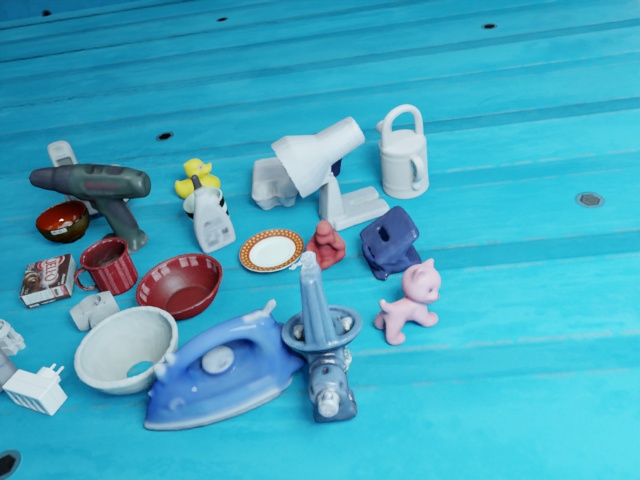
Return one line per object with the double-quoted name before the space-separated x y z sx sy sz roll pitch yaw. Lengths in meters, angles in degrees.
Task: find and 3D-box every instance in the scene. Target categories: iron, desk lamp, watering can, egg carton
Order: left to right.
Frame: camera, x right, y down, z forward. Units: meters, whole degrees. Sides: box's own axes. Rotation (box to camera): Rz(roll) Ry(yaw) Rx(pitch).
"iron" -0.158 0.184 0.852 0.259 0.142 0.118 -23 40 -15
"egg carton" -0.099 -0.132 1.288 0.107 0.069 0.150 -10 38 1
"desk lamp" 0.020 -0.131 1.142 0.203 0.214 0.117 -19 39 -10
"watering can" 0.168 -0.194 1.200 0.101 0.194 0.172 -35 44 -27

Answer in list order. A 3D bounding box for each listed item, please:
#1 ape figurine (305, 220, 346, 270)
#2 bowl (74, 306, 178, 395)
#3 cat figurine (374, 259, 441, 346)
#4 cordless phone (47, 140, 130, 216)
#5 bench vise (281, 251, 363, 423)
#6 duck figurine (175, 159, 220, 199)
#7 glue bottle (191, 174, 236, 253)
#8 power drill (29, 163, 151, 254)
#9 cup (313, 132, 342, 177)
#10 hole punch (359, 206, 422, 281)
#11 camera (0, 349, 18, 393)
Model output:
"ape figurine" 0.010 0.004 1.075 0.077 0.092 0.076 3 40 17
"bowl" -0.303 0.192 0.932 0.167 0.075 0.167 -7 39 6
"cat figurine" 0.145 0.089 0.917 0.128 0.118 0.067 -27 41 -19
"cordless phone" -0.532 -0.153 1.325 0.148 0.185 0.094 -22 40 -13
"bench vise" 0.013 0.136 0.808 0.121 0.220 0.207 -20 39 -11
"duck figurine" -0.293 -0.148 1.341 0.104 0.086 0.077 -16 39 -6
"glue bottle" -0.224 -0.057 1.141 0.078 0.173 0.037 -25 41 -17
"power drill" -0.449 -0.067 1.179 0.229 0.209 0.075 -8 39 4
"cup" 0.030 -0.193 1.312 0.117 0.095 0.091 -12 38 -1
"hole punch" 0.126 0.003 1.049 0.101 0.091 0.108 -17 39 -7
"camera" -0.608 0.219 0.950 0.136 0.101 0.143 21 48 33
